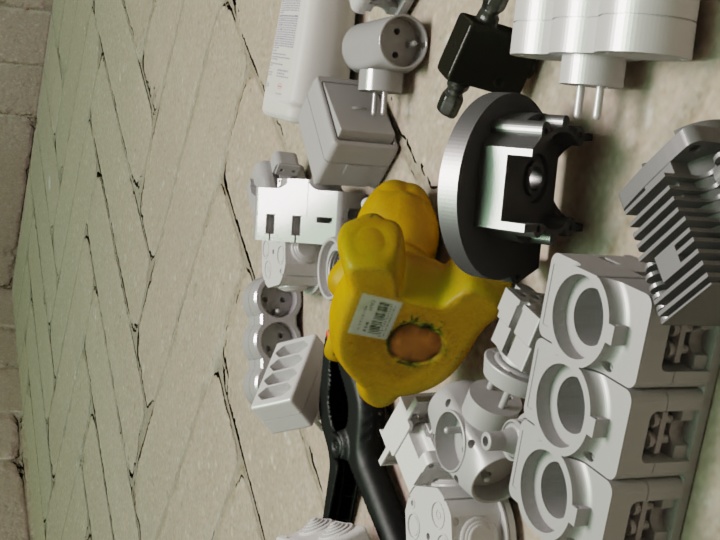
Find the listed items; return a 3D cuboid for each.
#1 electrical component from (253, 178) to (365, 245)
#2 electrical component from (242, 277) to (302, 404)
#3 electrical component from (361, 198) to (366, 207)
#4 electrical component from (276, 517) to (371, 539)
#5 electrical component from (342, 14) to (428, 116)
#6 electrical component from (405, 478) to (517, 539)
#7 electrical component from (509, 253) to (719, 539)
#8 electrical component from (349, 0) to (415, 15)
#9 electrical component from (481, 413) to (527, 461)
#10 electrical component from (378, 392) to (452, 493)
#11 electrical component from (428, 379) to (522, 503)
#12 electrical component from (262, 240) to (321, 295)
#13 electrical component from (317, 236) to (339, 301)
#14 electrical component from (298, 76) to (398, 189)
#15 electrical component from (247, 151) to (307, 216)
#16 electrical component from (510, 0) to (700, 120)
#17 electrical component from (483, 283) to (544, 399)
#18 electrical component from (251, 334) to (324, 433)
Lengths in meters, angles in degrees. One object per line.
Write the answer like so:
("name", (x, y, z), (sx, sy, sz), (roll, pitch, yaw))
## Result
("electrical component", (-0.045, -0.052, 0.961), (0.089, 0.050, 0.055), (5, 93, 24))
("electrical component", (-0.097, 0.076, 1.112), (0.074, 0.052, 0.138), (164, 106, -64))
("electrical component", (0.016, -0.047, 0.895), (0.061, 0.035, 0.035), (-137, 53, -62))
("electrical component", (-0.018, 0.253, 0.876), (0.100, 0.048, 0.099), (-16, 94, 63))
("electrical component", (0.019, -0.167, 0.886), (0.077, 0.044, 0.079), (-164, 78, -65))
("electrical component", (0.069, 0.182, 0.740), (0.080, 0.051, 0.080), (-178, 90, -66))
("electrical component", (0.135, 0.074, 0.589), (0.089, 0.062, 0.150), (-145, 60, -62))
("electrical component", (0.018, -0.261, 0.887), (0.055, 0.050, 0.089), (126, 139, -51))
("electrical component", (0.103, 0.104, 0.658), (0.035, 0.061, 0.035), (-178, 90, -66))
("electrical component", (0.050, 0.129, 0.799), (0.063, 0.042, 0.081), (66, 146, 38))
("electrical component", (0.084, 0.100, 0.720), (0.077, 0.044, 0.079), (-119, 38, -49))
("electrical component", (-0.061, -0.017, 1.042), (0.080, 0.051, 0.080), (-178, 90, -66))
("electrical component", (0.000, 0.000, 0.900), (0.078, 0.057, 0.058), (-119, 39, -49))
("electrical component", (-0.012, -0.126, 0.929), (0.061, 0.062, 0.096), (121, 143, -47))
("electrical component", (-0.081, -0.072, 1.085), (0.078, 0.058, 0.057), (118, 148, -44))
("electrical component", (0.134, -0.123, 0.617), (0.138, 0.052, 0.073), (-157, 71, -64))
("electrical component", (0.107, 0.047, 0.676), (0.066, 0.048, 0.055), (50, 125, 56))
("electrical component", (-0.051, 0.117, 0.996), (0.047, 0.075, 0.083), (-16, 35, 30))
